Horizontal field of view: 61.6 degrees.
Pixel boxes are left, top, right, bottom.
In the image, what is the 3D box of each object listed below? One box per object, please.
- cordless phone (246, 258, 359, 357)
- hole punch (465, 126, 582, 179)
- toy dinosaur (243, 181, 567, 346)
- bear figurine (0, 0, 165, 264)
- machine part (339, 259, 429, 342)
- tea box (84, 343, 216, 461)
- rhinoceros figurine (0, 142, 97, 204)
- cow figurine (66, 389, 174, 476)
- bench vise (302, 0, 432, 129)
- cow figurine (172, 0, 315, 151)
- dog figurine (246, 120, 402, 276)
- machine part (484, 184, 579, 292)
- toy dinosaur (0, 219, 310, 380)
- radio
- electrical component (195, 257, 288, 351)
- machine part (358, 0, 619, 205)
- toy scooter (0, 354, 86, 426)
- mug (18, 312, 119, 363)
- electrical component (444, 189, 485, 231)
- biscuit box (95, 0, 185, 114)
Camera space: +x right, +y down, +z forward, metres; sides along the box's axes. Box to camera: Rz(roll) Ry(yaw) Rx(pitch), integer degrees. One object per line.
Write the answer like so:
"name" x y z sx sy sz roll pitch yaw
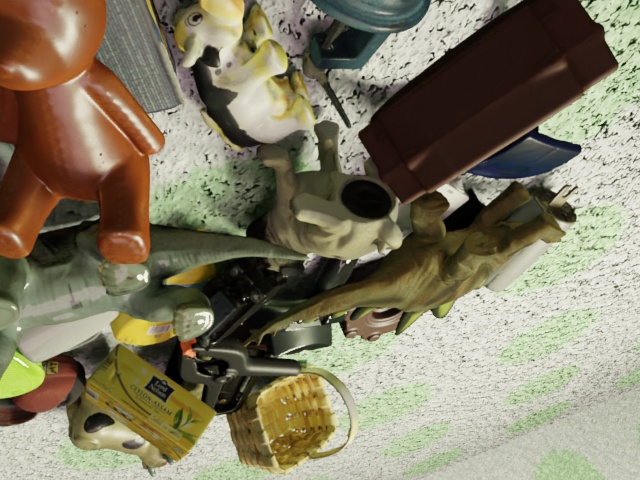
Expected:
"cordless phone" -0.011 0.067 0.754 0.146 0.089 0.184 -2 131 -39
"hole punch" 0.225 -0.111 0.634 0.142 0.092 0.115 2 142 -35
"toy dinosaur" 0.135 0.037 0.664 0.471 0.105 0.198 -9 143 -28
"bear figurine" -0.165 -0.085 0.330 0.120 0.132 0.195 5 149 -7
"machine part" 0.106 0.096 0.868 0.179 0.056 0.179 -15 143 -12
"tea box" -0.242 0.232 0.761 0.169 0.068 0.098 37 143 -4
"rhinoceros figurine" -0.268 -0.073 0.435 0.190 0.073 0.112 -10 144 -17
"cow figurine" -0.306 0.307 0.867 0.085 0.127 0.194 -37 140 25
"bench vise" 0.059 -0.201 0.411 0.224 0.129 0.240 -13 165 -28
"cow figurine" -0.076 -0.145 0.452 0.098 0.068 0.167 -23 144 13
"dog figurine" 0.001 -0.004 0.579 0.121 0.172 0.190 -18 146 -25
"machine part" 0.310 0.003 0.834 0.079 0.079 0.243 2 137 -30
"toy dinosaur" -0.230 0.029 0.509 0.405 0.192 0.131 -9 124 -25
"radio" -0.164 0.200 0.846 0.131 0.073 0.229 1 139 -29
"electrical component" -0.106 0.073 0.664 0.115 0.058 0.134 -46 175 20
"machine part" 0.143 -0.128 0.483 0.201 0.087 0.201 -33 -176 25
"toy scooter" -0.418 0.198 0.714 0.184 0.075 0.135 -28 144 16
"mug" -0.293 0.092 0.635 0.107 0.081 0.109 -24 139 -11
"electrical component" 0.192 -0.012 0.778 0.119 0.048 0.074 -37 141 21
"biscuit box" -0.154 -0.180 0.367 0.063 0.059 0.202 -16 145 -6
